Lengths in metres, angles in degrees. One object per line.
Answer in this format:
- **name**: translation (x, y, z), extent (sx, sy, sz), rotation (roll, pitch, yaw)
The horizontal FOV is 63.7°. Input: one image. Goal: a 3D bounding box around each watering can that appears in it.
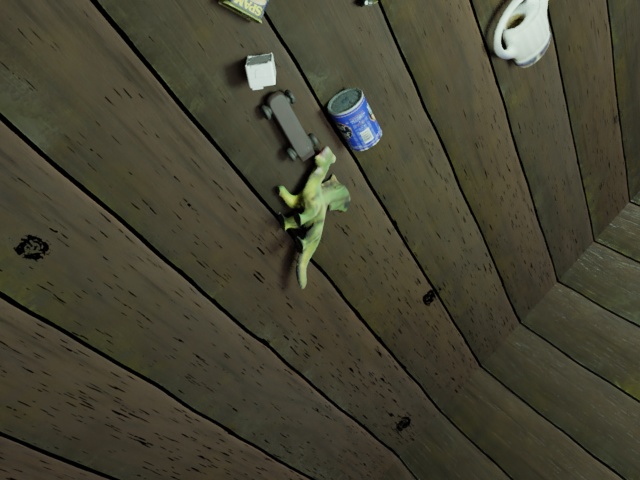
- **watering can**: translation (0.669, -0.697, 1.619), extent (0.105, 0.348, 0.221), rotation (36, -4, 47)

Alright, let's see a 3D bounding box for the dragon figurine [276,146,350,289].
- **dragon figurine**: translation (0.004, -0.074, 1.471), extent (0.245, 0.401, 0.123), rotation (-28, 39, -31)
